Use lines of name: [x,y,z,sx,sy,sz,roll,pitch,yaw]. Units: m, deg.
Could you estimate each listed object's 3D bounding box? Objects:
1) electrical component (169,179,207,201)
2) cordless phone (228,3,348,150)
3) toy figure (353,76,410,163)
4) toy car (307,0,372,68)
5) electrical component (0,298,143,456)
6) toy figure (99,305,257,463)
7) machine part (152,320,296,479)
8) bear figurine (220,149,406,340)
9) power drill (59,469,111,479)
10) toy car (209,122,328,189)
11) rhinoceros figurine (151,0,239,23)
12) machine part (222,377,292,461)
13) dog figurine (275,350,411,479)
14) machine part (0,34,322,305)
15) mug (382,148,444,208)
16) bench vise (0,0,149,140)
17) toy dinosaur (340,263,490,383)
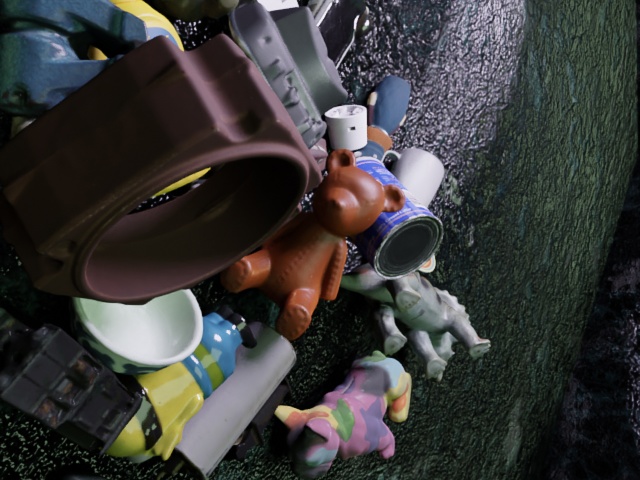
electrical component: [-0.127,-0.012,0.552,0.078,0.045,0.102,18,84,-51]
cordless phone: [-0.064,-0.123,0.517,0.184,0.089,0.146,-59,138,-27]
toy figure: [0.087,-0.162,0.783,0.058,0.064,0.154,108,5,-82]
toy car: [0.002,-0.244,0.656,0.073,0.056,0.202,47,60,-40]
electrical component: [-0.217,0.095,0.406,0.058,0.115,0.134,-57,140,-29]
toy figure: [-0.148,0.134,0.535,0.180,0.082,0.089,-43,112,-28]
machine part: [-0.104,0.175,0.605,0.243,0.079,0.079,-50,134,-33]
bear figurine: [-0.001,-0.003,0.612,0.196,0.120,0.132,-50,175,16]
power drill: [-0.224,0.341,0.498,0.207,0.086,0.232,37,66,-42]
toy car: [-0.049,-0.100,0.628,0.202,0.053,0.089,-8,102,-50]
rhinoceros figurine: [-0.096,-0.289,0.475,0.073,0.112,0.190,12,104,-25]
machine part: [-0.080,0.219,0.657,0.039,0.084,0.139,53,37,-4]
dog figurine: [0.030,0.243,0.775,0.219,0.109,0.191,30,76,-49]
machine part: [-0.106,-0.037,0.403,0.201,0.087,0.201,-33,164,4]
mug: [0.133,-0.085,0.844,0.109,0.081,0.107,34,62,-21]
bench vise: [-0.230,-0.170,0.329,0.240,0.129,0.223,5,105,-32]
toy dinosaur: [0.134,0.098,0.855,0.131,0.192,0.404,-42,123,7]
